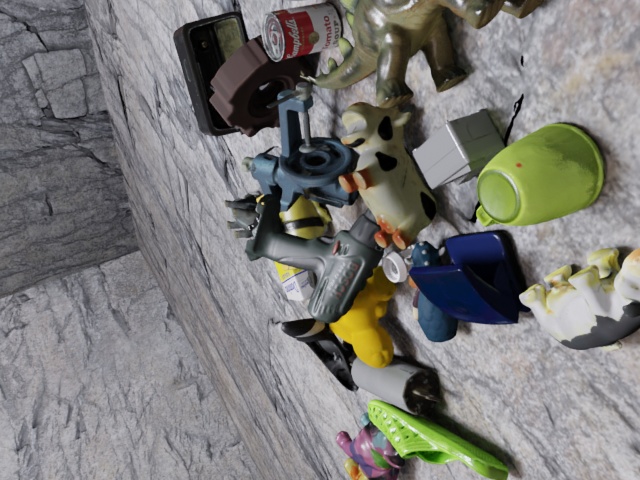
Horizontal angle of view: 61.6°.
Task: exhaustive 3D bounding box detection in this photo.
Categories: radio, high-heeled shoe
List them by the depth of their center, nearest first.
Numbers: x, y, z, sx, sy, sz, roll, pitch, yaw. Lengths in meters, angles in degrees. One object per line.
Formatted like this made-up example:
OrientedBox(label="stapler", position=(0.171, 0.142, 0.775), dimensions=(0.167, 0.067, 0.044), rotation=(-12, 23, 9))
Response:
OrientedBox(label="high-heeled shoe", position=(0.006, 0.226, 1.040), dimensions=(0.086, 0.248, 0.145), rotation=(-15, 73, 34))
OrientedBox(label="radio", position=(-0.203, -0.330, 1.092), dimensions=(0.073, 0.131, 0.229), rotation=(18, 125, 61))

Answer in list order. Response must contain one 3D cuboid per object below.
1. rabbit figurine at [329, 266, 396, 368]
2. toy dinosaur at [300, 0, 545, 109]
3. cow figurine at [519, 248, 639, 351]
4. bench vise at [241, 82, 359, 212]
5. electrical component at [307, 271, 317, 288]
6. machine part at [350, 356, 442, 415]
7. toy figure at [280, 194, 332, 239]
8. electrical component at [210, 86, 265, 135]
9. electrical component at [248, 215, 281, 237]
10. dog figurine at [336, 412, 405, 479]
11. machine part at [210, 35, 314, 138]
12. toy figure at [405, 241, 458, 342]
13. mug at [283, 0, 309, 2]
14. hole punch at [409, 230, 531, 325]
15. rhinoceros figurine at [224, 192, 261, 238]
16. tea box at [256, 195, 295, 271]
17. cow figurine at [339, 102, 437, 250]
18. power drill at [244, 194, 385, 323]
OrientedBox(label="rabbit figurine", position=(0.068, 0.142, 0.940), dimensions=(0.173, 0.122, 0.162), rotation=(66, 159, 3))
OrientedBox(label="toy dinosaur", position=(0.092, -0.259, 0.610), dimensions=(0.471, 0.105, 0.198), rotation=(-31, 77, 58))
OrientedBox(label="cow figurine", position=(0.281, 0.061, 0.516), dimensions=(0.098, 0.068, 0.167), rotation=(59, 157, 6))
OrientedBox(label="bench vise", position=(-0.038, -0.149, 0.881), dimensions=(0.224, 0.129, 0.240), rotation=(27, 142, 28))
OrientedBox(label="electrical component", position=(0.003, 0.069, 1.074), dimensions=(0.021, 0.063, 0.093), rotation=(32, 138, 51))
OrientedBox(label="machine part", position=(0.130, 0.248, 0.952), dimensions=(0.243, 0.079, 0.079), rotation=(0, 110, 62))
OrientedBox(label="toy figure", position=(-0.050, -0.071, 1.040), dimensions=(0.180, 0.089, 0.082), rotation=(68, 159, -3))
OrientedBox(label="electrical component", position=(-0.128, -0.276, 1.018), dimensions=(0.134, 0.058, 0.114), rotation=(-20, 110, 42))
OrientedBox(label="electrical component", position=(-0.099, -0.019, 1.067), dimensions=(0.075, 0.048, 0.119), rotation=(64, 153, 6))
OrientedBox(label="dog figurine", position=(0.132, 0.424, 1.054), dimensions=(0.219, 0.108, 0.191), rotation=(-21, 89, 62))
OrientedBox(label="machine part", position=(-0.092, -0.251, 0.886), dimensions=(0.056, 0.179, 0.179), rotation=(54, 151, 20))
OrientedBox(label="toy figure", position=(0.159, 0.071, 0.770), dimensions=(0.058, 0.064, 0.154), rotation=(18, 126, 65))
OrientedBox(label="mug", position=(-0.021, -0.371, 0.742), dimensions=(0.107, 0.109, 0.080), rotation=(24, 128, 39))
OrientedBox(label="hole punch", position=(0.188, 0.059, 0.676), dimensions=(0.142, 0.092, 0.115), rotation=(-14, 103, 60))
OrientedBox(label="rhinoceros figurine", position=(-0.161, -0.064, 1.237), dimensions=(0.190, 0.112, 0.073), rotation=(-128, 30, -67))
OrientedBox(label="tea box", position=(-0.063, -0.027, 1.127), dimensions=(0.098, 0.068, 0.169), rotation=(-21, 92, 64))
OrientedBox(label="cow figurine", position=(0.094, -0.098, 0.727), dimensions=(0.194, 0.127, 0.085), rotation=(58, 157, -11))
OrientedBox(label="power drill", position=(-0.002, -0.003, 0.836), dimensions=(0.207, 0.086, 0.231), rotation=(22, 102, 11))
